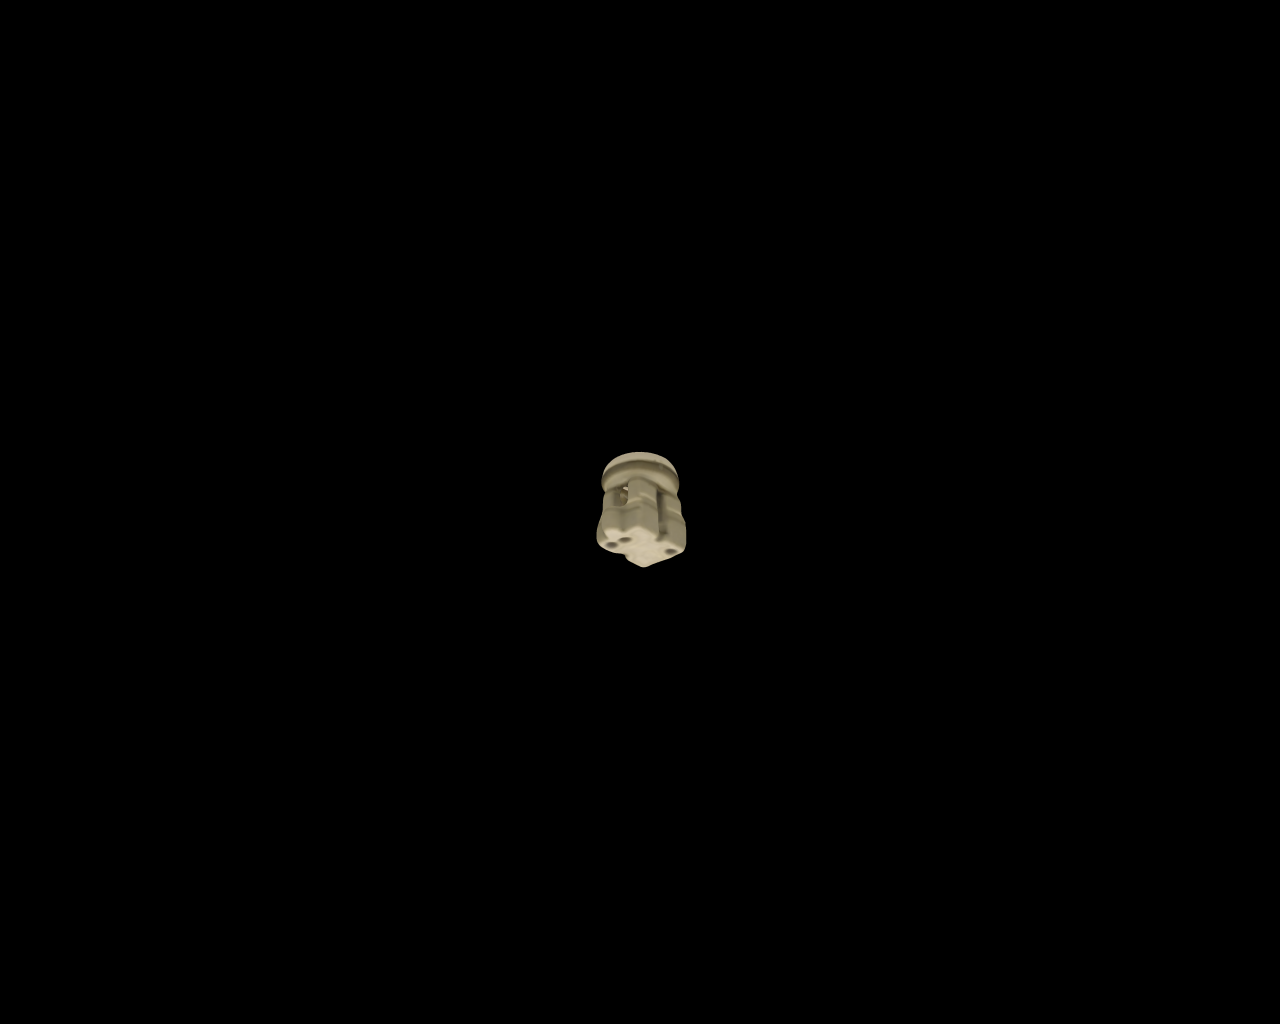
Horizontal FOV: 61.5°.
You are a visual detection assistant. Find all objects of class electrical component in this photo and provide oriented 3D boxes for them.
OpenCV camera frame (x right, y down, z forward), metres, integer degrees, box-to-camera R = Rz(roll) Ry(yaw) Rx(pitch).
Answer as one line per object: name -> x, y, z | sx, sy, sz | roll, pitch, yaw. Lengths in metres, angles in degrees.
electrical component -> 0.001, -0.003, 0.650 | 0.048, 0.055, 0.066 | -24, -38, 34
